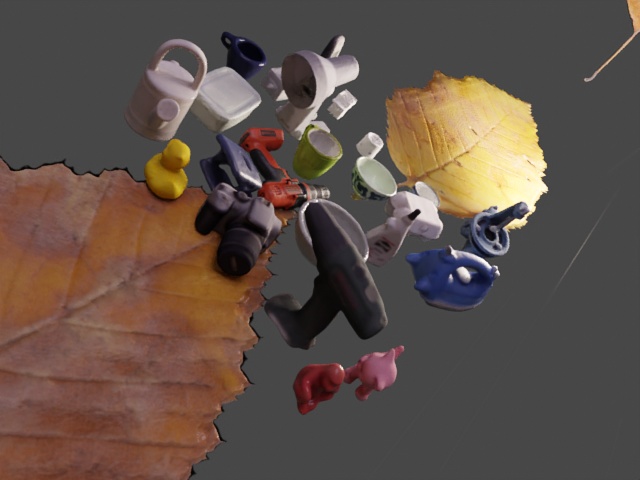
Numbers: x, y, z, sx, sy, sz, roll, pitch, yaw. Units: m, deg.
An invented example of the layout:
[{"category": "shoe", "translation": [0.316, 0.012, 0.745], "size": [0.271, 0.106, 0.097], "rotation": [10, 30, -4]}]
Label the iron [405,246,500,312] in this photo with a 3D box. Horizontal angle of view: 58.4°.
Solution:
[{"category": "iron", "translation": [0.324, 0.080, 1.301], "size": [0.259, 0.141, 0.118], "rotation": [16, 46, -32]}]

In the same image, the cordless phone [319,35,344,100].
[{"category": "cordless phone", "translation": [0.023, -0.455, 1.486], "size": [0.094, 0.184, 0.148], "rotation": [42, 37, -3]}]

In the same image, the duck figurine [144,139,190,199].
[{"category": "duck figurine", "translation": [-0.259, -0.131, 1.006], "size": [0.078, 0.086, 0.104], "rotation": [16, 46, -32]}]

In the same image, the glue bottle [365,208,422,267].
[{"category": "glue bottle", "translation": [0.152, -0.013, 1.203], "size": [0.078, 0.172, 0.037], "rotation": [31, 39, -17]}]

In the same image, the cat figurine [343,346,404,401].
[{"category": "cat figurine", "translation": [0.103, 0.221, 0.986], "size": [0.067, 0.117, 0.128], "rotation": [52, 38, 10]}]

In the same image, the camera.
[{"category": "camera", "translation": [-0.142, -0.017, 0.996], "size": [0.143, 0.100, 0.137], "rotation": [32, 39, -16]}]

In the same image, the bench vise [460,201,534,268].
[{"category": "bench vise", "translation": [0.443, -0.050, 1.467], "size": [0.122, 0.219, 0.207], "rotation": [28, 40, -20]}]

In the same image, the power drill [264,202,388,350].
[{"category": "power drill", "translation": [0.000, 0.081, 0.947], "size": [0.229, 0.208, 0.076], "rotation": [52, 38, 10]}]

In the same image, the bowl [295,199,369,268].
[{"category": "bowl", "translation": [0.010, 0.004, 1.138], "size": [0.168, 0.074, 0.167], "rotation": [25, 42, -24]}]

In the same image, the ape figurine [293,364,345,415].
[{"category": "ape figurine", "translation": [0.004, 0.227, 0.910], "size": [0.078, 0.092, 0.076], "rotation": [19, 44, -29]}]

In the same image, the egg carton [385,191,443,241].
[{"category": "egg carton", "translation": [0.229, -0.056, 1.400], "size": [0.151, 0.069, 0.107], "rotation": [16, 46, -32]}]

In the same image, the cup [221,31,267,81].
[{"category": "cup", "translation": [-0.193, -0.413, 1.322], "size": [0.118, 0.094, 0.092], "rotation": [38, 38, -8]}]

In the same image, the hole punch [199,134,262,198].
[{"category": "hole punch", "translation": [-0.162, -0.142, 1.102], "size": [0.101, 0.091, 0.108], "rotation": [-5, 59, -45]}]

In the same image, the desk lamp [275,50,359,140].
[{"category": "desk lamp", "translation": [-0.016, -0.340, 1.320], "size": [0.204, 0.213, 0.118], "rotation": [-20, 70, -50]}]

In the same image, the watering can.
[{"category": "watering can", "translation": [-0.271, -0.274, 1.039], "size": [0.101, 0.193, 0.172], "rotation": [1, 55, -42]}]
